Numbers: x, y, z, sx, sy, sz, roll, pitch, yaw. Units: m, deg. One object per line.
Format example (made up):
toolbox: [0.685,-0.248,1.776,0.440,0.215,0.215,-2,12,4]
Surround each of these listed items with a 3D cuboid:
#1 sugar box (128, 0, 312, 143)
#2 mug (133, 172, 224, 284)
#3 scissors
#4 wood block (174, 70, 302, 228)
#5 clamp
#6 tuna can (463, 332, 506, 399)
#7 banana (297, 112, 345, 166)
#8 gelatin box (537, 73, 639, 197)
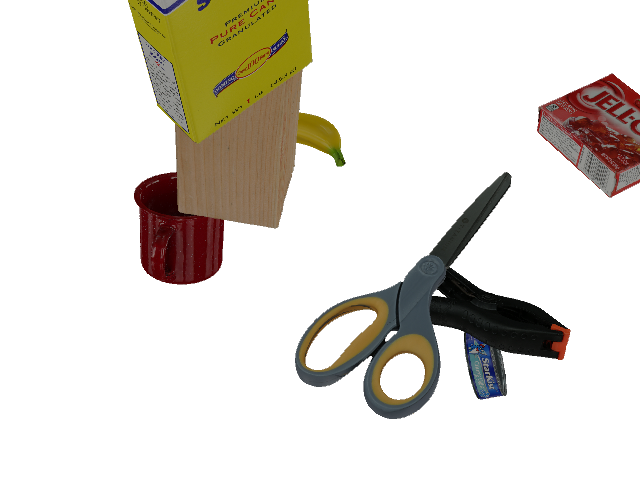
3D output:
sugar box: [-0.053,-0.136,0.558,0.093,0.048,0.176,-39,-21,-17]
mug: [-0.138,-0.004,1.040,0.093,0.081,0.117,9,31,7]
scissors: [0.076,0.036,0.667,0.201,0.096,0.016,-34,-33,-17]
wood block: [-0.065,-0.117,0.868,0.091,0.090,0.206,10,-42,3]
clamp: [0.149,0.063,0.989,0.172,0.039,0.120,19,30,17]
tuna can: [0.196,0.145,1.270,0.034,0.086,0.086,-12,-3,14]
banana: [-0.057,-0.131,1.299,0.198,0.037,0.069,7,39,18]
gelatin box: [0.219,-0.081,0.802,0.073,0.030,0.089,-25,52,-19]
